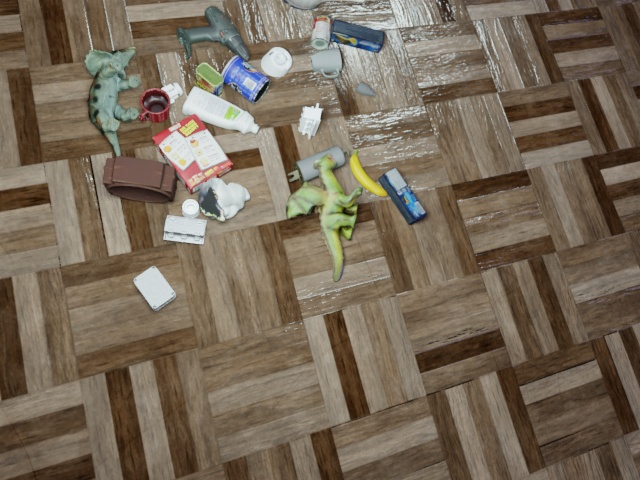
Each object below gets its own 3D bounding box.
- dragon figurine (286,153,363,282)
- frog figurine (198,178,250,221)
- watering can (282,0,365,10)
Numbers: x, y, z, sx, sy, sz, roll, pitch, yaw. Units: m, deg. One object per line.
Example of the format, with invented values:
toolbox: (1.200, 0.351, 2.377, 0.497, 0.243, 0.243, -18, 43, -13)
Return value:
dragon figurine: (0.005, -0.085, 1.697, 0.243, 0.412, 0.122, 15, -4, -3)
frog figurine: (-0.309, -0.139, 1.656, 0.121, 0.136, 0.162, -26, 10, 35)
watering can: (-0.019, -0.899, 1.867, 0.347, 0.104, 0.225, 17, 3, -10)
